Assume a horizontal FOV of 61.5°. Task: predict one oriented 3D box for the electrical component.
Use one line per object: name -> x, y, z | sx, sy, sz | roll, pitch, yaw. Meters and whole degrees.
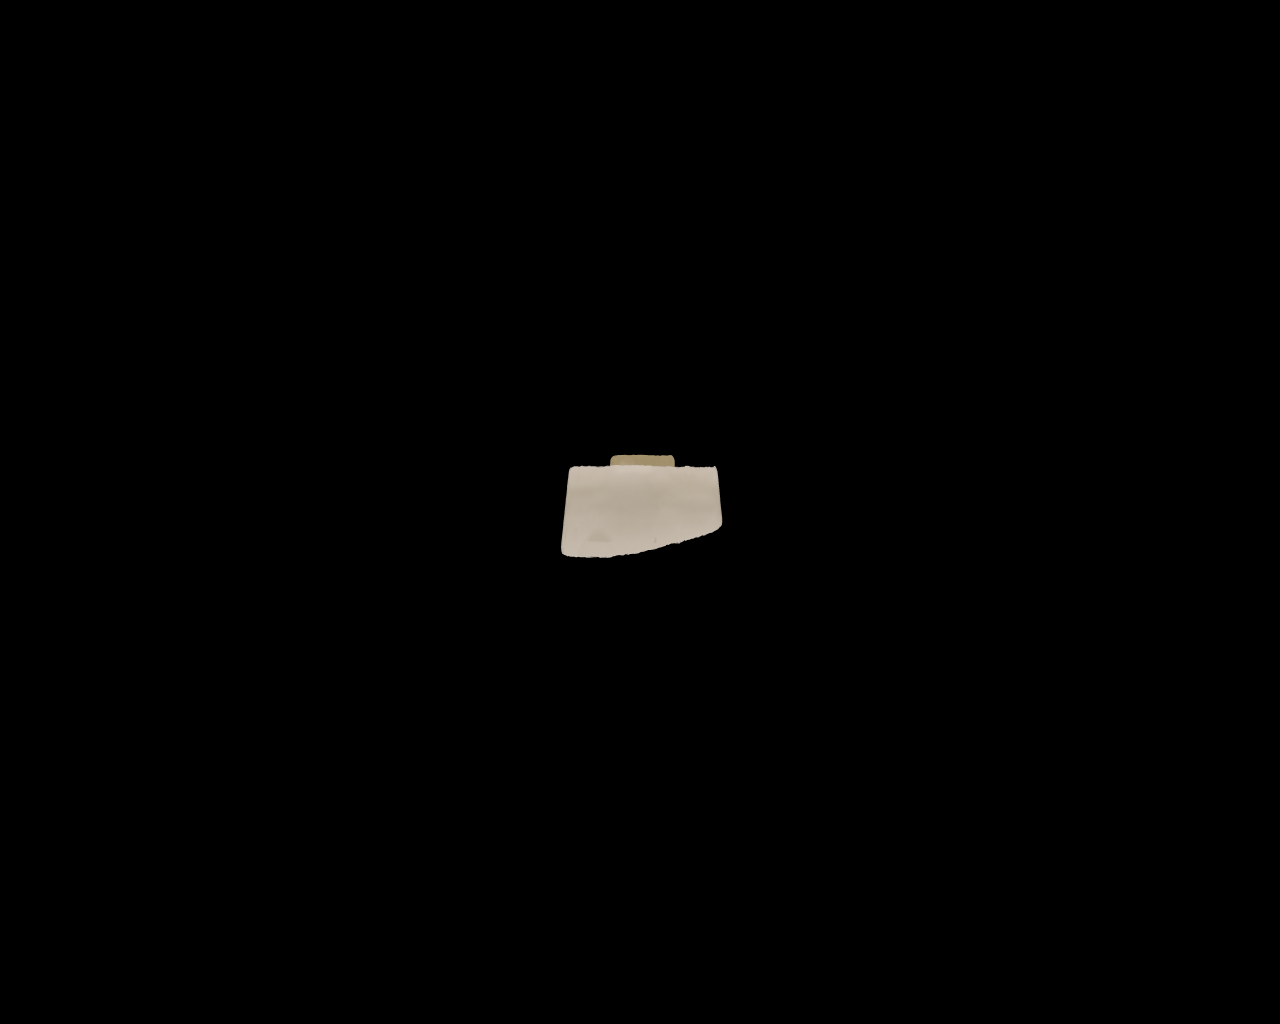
electrical component -> 0.001, -0.003, 0.650 | 0.099, 0.064, 0.099 | 0, 0, 0
